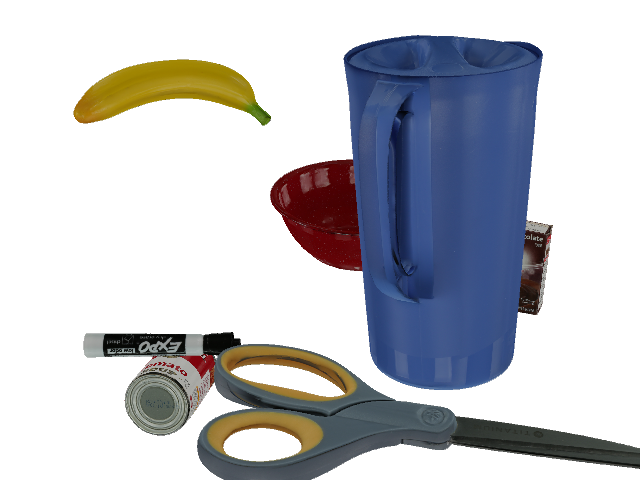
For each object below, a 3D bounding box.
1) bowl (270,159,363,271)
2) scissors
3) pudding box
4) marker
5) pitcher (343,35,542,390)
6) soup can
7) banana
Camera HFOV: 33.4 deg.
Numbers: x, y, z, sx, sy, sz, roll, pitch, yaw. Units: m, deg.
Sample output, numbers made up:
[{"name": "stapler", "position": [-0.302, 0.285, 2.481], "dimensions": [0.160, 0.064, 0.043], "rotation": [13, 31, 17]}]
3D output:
[{"name": "bowl", "position": [0.036, -0.017, 0.950], "dimensions": [0.162, 0.055, 0.162], "rotation": [1, 26, -1]}, {"name": "scissors", "position": [0.034, 0.090, 0.462], "dimensions": [0.202, 0.016, 0.096], "rotation": [15, 34, 23]}, {"name": "pudding box", "position": [0.176, 0.020, 1.095], "dimensions": [0.114, 0.090, 0.039], "rotation": [9, 23, 17]}, {"name": "marker", "position": [-0.123, 0.081, 0.831], "dimensions": [0.121, 0.020, 0.020], "rotation": [-1, 0, 1]}, {"name": "pitcher", "position": [0.081, -0.017, 0.754], "dimensions": [0.149, 0.243, 0.145], "rotation": [-9, 22, -15]}, {"name": "soup can", "position": [-0.151, 0.146, 1.081], "dimensions": [0.068, 0.068, 0.102], "rotation": [0, 15, 11]}, {"name": "banana", "position": [-0.143, -0.143, 1.020], "dimensions": [0.197, 0.070, 0.037], "rotation": [-4, -40, -27]}]
